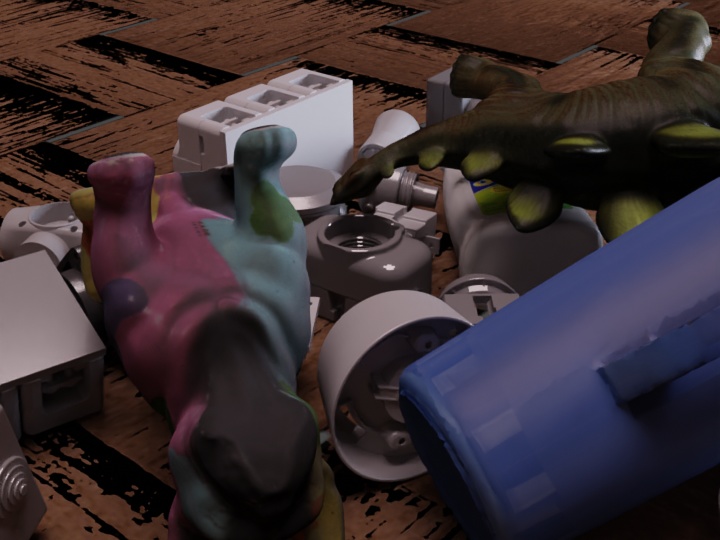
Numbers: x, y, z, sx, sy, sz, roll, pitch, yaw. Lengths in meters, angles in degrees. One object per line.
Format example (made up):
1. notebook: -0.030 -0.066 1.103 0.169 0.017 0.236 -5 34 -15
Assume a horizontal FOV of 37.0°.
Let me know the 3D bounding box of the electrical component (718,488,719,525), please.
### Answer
1. electrical component: 0.217 0.120 0.498 0.099 0.064 0.099 -2 18 1

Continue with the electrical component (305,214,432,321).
1. electrical component: 0.000 0.000 0.732 0.095 0.059 0.054 19 34 31

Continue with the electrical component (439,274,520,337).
1. electrical component: 0.075 0.039 0.663 0.078 0.058 0.057 -1 32 -1

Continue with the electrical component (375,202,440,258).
1. electrical component: 0.024 -0.021 0.786 0.066 0.048 0.055 14 25 25

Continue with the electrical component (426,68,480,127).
1. electrical component: 0.104 -0.142 0.981 0.077 0.065 0.047 19 35 32

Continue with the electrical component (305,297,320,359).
1. electrical component: -0.066 0.040 0.655 0.081 0.063 0.042 4 43 7

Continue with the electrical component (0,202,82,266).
1. electrical component: -0.223 -0.013 0.776 0.077 0.044 0.079 6 29 11

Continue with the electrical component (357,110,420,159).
1. electrical component: 0.023 -0.109 0.949 0.044 0.044 0.065 10 35 18

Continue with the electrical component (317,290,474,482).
1. electrical component: 0.025 0.062 0.582 0.099 0.099 0.064 -8 24 -13

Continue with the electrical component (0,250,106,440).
1. electrical component: -0.232 0.059 0.610 0.150 0.061 0.089 -19 52 -30

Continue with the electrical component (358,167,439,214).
1. electrical component: 0.032 -0.064 0.865 0.062 0.048 0.048 12 31 8

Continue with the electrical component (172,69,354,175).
1. electrical component: -0.077 -0.101 0.885 0.062 0.089 0.150 21 35 34

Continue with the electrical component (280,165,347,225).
1. electrical component: -0.048 -0.045 0.823 0.080 0.051 0.080 0 29 0

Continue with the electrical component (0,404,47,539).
1. electrical component: -0.207 0.101 0.515 0.100 0.099 0.048 8 43 15
